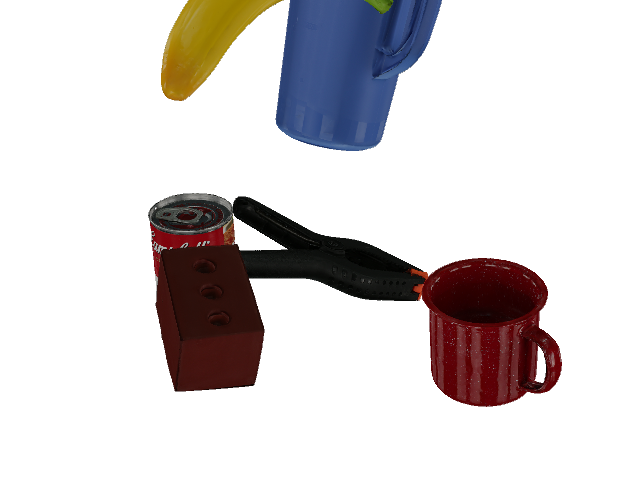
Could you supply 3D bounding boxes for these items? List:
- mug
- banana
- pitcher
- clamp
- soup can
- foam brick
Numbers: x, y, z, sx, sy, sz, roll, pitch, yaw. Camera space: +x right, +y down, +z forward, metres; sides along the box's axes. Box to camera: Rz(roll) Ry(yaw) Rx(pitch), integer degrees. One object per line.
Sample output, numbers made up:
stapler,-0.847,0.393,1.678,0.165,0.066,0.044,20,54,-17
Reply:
mug,0.133,0.076,0.806,0.093,0.081,0.117,-28,38,-34
banana,-0.032,-0.151,0.673,0.197,0.069,0.037,-31,-5,-34
pitcher,0.035,-0.211,1.017,0.145,0.243,0.149,11,18,0
clamp,0.002,0.021,1.038,0.210,0.036,0.164,19,22,-1
soup can,-0.103,0.021,0.876,0.068,0.102,0.068,0,29,0
foam brick,-0.071,0.049,0.673,0.053,0.051,0.078,-4,45,-19
